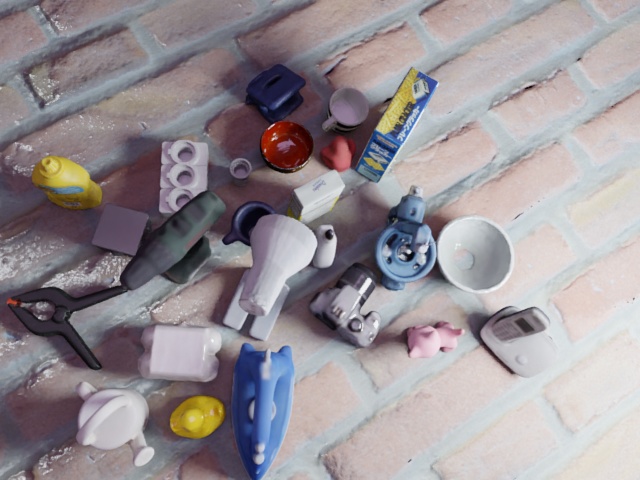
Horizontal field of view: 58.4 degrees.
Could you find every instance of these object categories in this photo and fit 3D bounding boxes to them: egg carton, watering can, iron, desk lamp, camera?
[{"bbox_3d":[-0.264,0.212,1.083,0.150,0.069,0.107,4,76,-6],"label":"egg carton"},{"bbox_3d":[-0.353,0.311,0.982,0.173,0.194,0.101,23,75,-1],"label":"watering can"},{"bbox_3d":[-0.105,0.317,1.040,0.118,0.141,0.258,4,76,-6],"label":"iron"},{"bbox_3d":[-0.096,0.073,1.063,0.118,0.213,0.203,23,75,-1],"label":"desk lamp"},{"bbox_3d":[0.069,0.122,1.132,0.143,0.100,0.137,36,75,2],"label":"camera"}]

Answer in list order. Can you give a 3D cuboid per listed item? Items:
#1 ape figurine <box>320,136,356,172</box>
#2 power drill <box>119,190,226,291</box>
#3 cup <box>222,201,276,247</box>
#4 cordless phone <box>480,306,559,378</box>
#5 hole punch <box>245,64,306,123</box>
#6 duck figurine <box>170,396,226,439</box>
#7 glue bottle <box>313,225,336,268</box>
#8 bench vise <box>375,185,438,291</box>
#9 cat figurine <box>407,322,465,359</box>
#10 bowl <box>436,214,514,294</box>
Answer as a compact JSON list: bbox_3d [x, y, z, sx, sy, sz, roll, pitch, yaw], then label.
[{"bbox_3d":[0.041,-0.189,1.208,0.078,0.092,0.076,0,76,-7],"label":"ape figurine"},{"bbox_3d":[-0.263,0.017,1.058,0.075,0.208,0.230,38,75,3],"label":"power drill"},{"bbox_3d":[-0.140,-0.015,1.141,0.118,0.095,0.091,-32,82,-13],"label":"cup"},{"bbox_3d":[0.409,0.193,1.115,0.147,0.185,0.094,43,75,4],"label":"cordless phone"},{"bbox_3d":[-0.097,-0.320,1.222,0.109,0.091,0.101,-42,85,-14],"label":"hole punch"},{"bbox_3d":[-0.226,0.327,1.051,0.104,0.086,0.077,-13,78,-10],"label":"duck figurine"},{"bbox_3d":[0.010,0.004,1.115,0.037,0.173,0.078,-4,77,-8],"label":"glue bottle"},{"bbox_3d":[0.166,-0.016,1.116,0.121,0.219,0.207,-4,77,-8],"label":"bench vise"},{"bbox_3d":[0.222,0.195,1.125,0.128,0.117,0.067,-11,78,-10],"label":"cat figurine"},{"bbox_3d":[0.314,0.035,1.198,0.167,0.074,0.167,2,76,-7],"label":"bowl"}]
